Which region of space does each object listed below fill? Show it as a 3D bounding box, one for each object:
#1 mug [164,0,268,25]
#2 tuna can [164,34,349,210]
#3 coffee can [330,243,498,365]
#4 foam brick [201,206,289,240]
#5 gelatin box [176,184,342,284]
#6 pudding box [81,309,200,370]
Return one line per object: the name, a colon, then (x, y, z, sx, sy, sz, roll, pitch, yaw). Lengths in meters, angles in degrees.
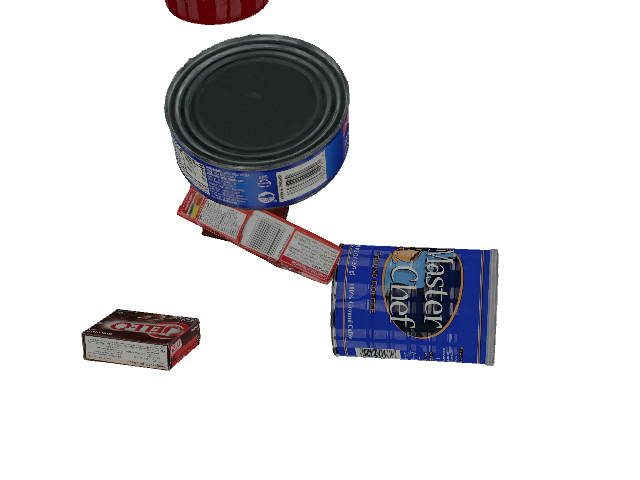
mug: (-0.092, -0.214, 0.796, 0.117, 0.081, 0.093, 1, 39, 5)
tuna can: (-0.028, -0.056, 0.503, 0.086, 0.086, 0.034, 0, -37, 3)
coffee can: (0.085, 0.056, 0.947, 0.140, 0.103, 0.102, 2, 0, 9)
foam brick: (-0.073, -0.029, 1.041, 0.078, 0.051, 0.053, 14, 27, -7)
gelatin box: (-0.040, -0.005, 0.713, 0.089, 0.030, 0.073, 26, -1, -43)
pudding box: (-0.210, 0.116, 1.254, 0.114, 0.039, 0.090, 3, 15, 16)
